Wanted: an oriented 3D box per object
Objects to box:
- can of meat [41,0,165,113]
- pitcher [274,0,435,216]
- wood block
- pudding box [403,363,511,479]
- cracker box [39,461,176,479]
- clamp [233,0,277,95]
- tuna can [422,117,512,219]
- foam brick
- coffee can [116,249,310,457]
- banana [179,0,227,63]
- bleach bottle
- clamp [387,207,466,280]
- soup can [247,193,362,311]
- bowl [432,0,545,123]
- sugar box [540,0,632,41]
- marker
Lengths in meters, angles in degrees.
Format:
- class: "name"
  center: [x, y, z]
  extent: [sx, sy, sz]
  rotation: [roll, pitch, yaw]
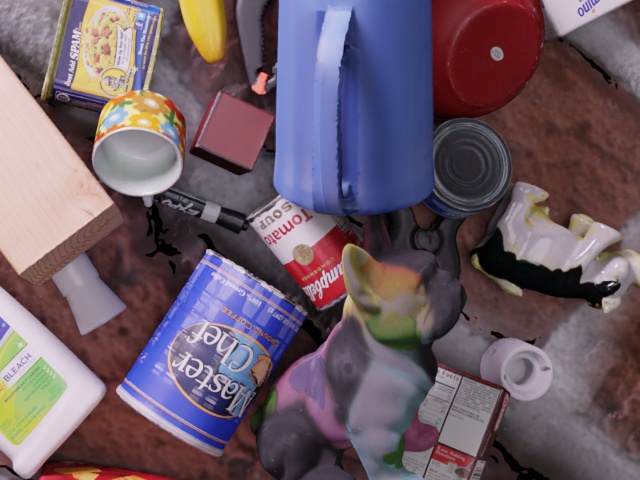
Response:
- class: "can of meat"
  center: [-0.180, -0.156, 0.893]
  extent: [0.084, 0.057, 0.102]
  rotation: [13, 88, -13]
- class: "pitcher"
  center: [0.025, -0.144, 0.815]
  extent: [0.144, 0.149, 0.243]
  rotation: [-16, 122, -26]
- class: "wood block"
  center: [-0.255, -0.076, 0.844]
  extent: [0.090, 0.090, 0.206]
  rotation: [-38, 87, -9]
- class: "pudding box"
  center: [0.105, 0.168, 0.937]
  extent: [0.090, 0.039, 0.113]
  rotation: [20, 84, 25]
- class: "cracker box"
  center: [-0.145, 0.234, 0.819]
  extent: [0.164, 0.214, 0.072]
  rotation: [12, 88, -11]
- class: "clamp"
  center: [-0.004, -0.218, 0.892]
  extent: [0.164, 0.036, 0.210]
  rotation: [15, 96, -3]
- class: "tuna can"
  center: [0.124, -0.063, 0.933]
  extent: [0.086, 0.034, 0.086]
  rotation: [2, 81, -14]
- class: "foam brick"
  center: [-0.076, -0.089, 0.902]
  extent: [0.051, 0.078, 0.053]
  rotation: [23, 87, -11]
- class: "coffee can"
  center: [-0.088, 0.093, 0.887]
  extent: [0.102, 0.103, 0.140]
  rotation: [33, 84, -9]
- class: "banana"
  center: [-0.083, -0.246, 0.863]
  extent: [0.070, 0.037, 0.198]
  rotation: [27, 108, 24]
- class: "bleach bottle"
  center: [-0.298, 0.075, 0.869]
  extent: [0.251, 0.068, 0.102]
  rotation: [43, 83, -6]
- class: "clamp"
  center: [0.101, -0.004, 0.957]
  extent: [0.120, 0.039, 0.171]
  rotation: [0, 89, -7]
- class: "soup can"
  center: [-0.006, 0.001, 0.920]
  extent: [0.068, 0.068, 0.102]
  rotation: [-39, 97, -9]
- class: "bowl"
  center: [0.136, -0.167, 0.918]
  extent: [0.161, 0.055, 0.162]
  rotation: [-12, 121, -21]
- class: "sugar box"
  center: [0.212, -0.280, 0.974]
  extent: [0.093, 0.048, 0.176]
  rotation: [-27, 99, -10]
- class: "marker"
  center: [-0.118, -0.033, 0.924]
  extent: [0.121, 0.020, 0.020]
  rotation: [22, 86, -10]
